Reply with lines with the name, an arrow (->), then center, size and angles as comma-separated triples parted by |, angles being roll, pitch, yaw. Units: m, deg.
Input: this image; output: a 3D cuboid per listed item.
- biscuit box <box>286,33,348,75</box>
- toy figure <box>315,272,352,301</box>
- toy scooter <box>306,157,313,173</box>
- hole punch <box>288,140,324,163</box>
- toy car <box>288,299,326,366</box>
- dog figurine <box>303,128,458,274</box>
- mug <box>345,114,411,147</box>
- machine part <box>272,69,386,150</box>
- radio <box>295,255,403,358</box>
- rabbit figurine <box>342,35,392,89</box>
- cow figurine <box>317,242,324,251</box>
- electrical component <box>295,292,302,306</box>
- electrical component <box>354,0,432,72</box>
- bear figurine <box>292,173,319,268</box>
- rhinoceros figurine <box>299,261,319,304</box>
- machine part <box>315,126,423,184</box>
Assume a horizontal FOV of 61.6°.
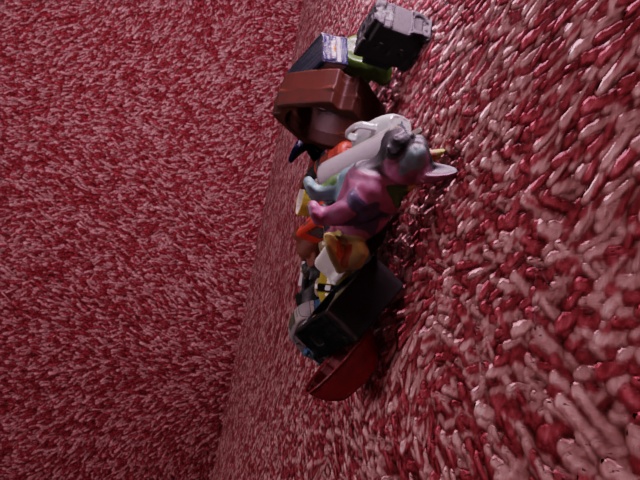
biscuit box -> -0.011, -0.359, 1.132 | 0.203, 0.059, 0.062 | 166, 103, -64
toy figure -> 0.041, 0.052, 1.091 | 0.089, 0.082, 0.180 | -126, 52, -74
toy scooter -> 0.000, -0.207, 1.532 | 0.184, 0.075, 0.135 | 173, 110, -82
hole punch -> -0.022, -0.247, 1.389 | 0.142, 0.092, 0.116 | 124, 161, -72
toy car -> -0.017, 0.189, 1.171 | 0.109, 0.103, 0.161 | -100, 23, -57
dog figurine -> 0.095, -0.060, 0.796 | 0.108, 0.219, 0.191 | -92, -20, -58
mug -> 0.108, -0.191, 0.976 | 0.107, 0.109, 0.081 | -23, 49, 58
machine part -> 0.021, -0.268, 1.121 | 0.202, 0.200, 0.087 | 7, 75, 33
radio -> 0.041, 0.121, 0.914 | 0.131, 0.073, 0.229 | -45, -3, -25
rabbit figurine -> 0.079, -0.351, 1.191 | 0.170, 0.159, 0.121 | 93, 171, -59
cow figurine -> 0.046, -0.057, 1.173 | 0.127, 0.085, 0.194 | -125, 47, -65
electrical component -> -0.039, 0.173, 1.431 | 0.102, 0.045, 0.078 | -116, 11, -74
electrical component -> 0.130, -0.372, 1.003 | 0.134, 0.115, 0.058 | 135, 148, -69
bear figurine -> -0.019, -0.044, 1.278 | 0.195, 0.132, 0.120 | -58, 19, 4
rhinoceros figurine -> -0.012, 0.122, 1.303 | 0.112, 0.073, 0.190 | 100, 172, -54
machine part -> 0.078, -0.129, 0.933 | 0.243, 0.079, 0.079 | -22, 52, 39
